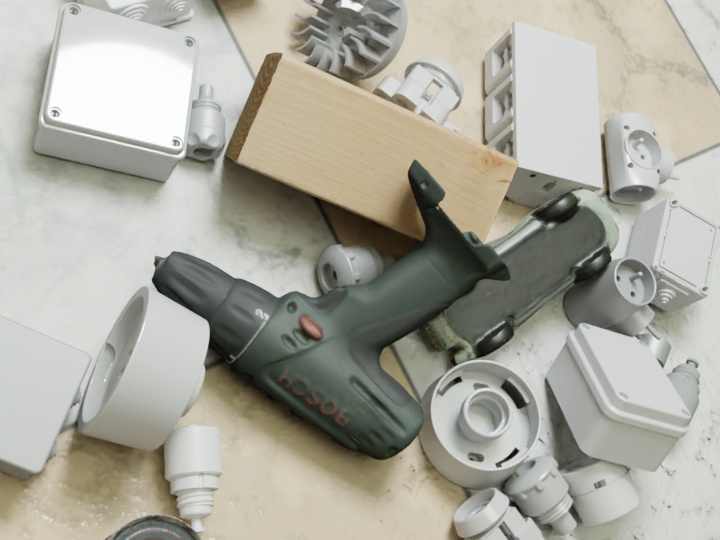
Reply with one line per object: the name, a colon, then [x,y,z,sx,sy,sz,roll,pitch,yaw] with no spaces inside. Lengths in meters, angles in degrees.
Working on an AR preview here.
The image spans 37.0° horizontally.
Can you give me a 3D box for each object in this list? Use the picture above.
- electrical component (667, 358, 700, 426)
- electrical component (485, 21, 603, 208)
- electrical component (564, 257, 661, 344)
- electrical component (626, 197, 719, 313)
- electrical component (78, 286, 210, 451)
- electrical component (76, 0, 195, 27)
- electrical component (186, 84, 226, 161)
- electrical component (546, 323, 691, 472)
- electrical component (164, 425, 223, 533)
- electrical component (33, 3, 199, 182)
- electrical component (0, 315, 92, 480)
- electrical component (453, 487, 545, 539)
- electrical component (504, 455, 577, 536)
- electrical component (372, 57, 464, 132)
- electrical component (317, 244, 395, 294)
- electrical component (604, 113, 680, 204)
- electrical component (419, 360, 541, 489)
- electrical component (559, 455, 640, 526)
electrical component: [0.282,0.110,0.955,0.040,0.040,0.078,40,59,-6]
electrical component: [0.165,-0.138,0.986,0.089,0.062,0.150,12,66,-21]
electrical component: [0.230,0.034,0.939,0.079,0.077,0.044,46,59,-3]
electrical component: [0.282,-0.007,0.989,0.062,0.061,0.096,28,61,-13]
electrical component: [-0.142,0.072,0.738,0.060,0.108,0.108,26,61,-21]
electrical component: [-0.187,-0.243,0.872,0.100,0.048,0.099,-24,81,-30]
electrical component: [-0.124,-0.120,0.861,0.035,0.035,0.061,10,64,-21]
electrical component: [0.211,0.102,0.884,0.078,0.057,0.113,16,28,-18]
electrical component: [-0.117,0.145,0.757,0.040,0.040,0.078,2,70,-24]
electrical component: [-0.186,-0.135,0.825,0.109,0.056,0.108,12,66,-20]
electrical component: [-0.240,0.084,0.718,0.100,0.048,0.099,26,62,-14]
electrical component: [0.105,0.203,0.834,0.066,0.048,0.055,-40,97,-31]
electrical component: [0.150,0.184,0.863,0.048,0.048,0.062,-39,96,-31]
electrical component: [0.055,-0.148,0.943,0.078,0.058,0.057,39,62,-6]
electrical component: [0.000,0.000,0.867,0.062,0.048,0.048,-12,76,-36]
electrical component: [0.275,-0.104,1.034,0.079,0.044,0.077,9,67,-22]
electrical component: [0.096,0.123,0.865,0.099,0.064,0.099,4,66,-9]
electrical component: [0.197,0.178,0.882,0.055,0.055,0.047,-22,84,-30]
